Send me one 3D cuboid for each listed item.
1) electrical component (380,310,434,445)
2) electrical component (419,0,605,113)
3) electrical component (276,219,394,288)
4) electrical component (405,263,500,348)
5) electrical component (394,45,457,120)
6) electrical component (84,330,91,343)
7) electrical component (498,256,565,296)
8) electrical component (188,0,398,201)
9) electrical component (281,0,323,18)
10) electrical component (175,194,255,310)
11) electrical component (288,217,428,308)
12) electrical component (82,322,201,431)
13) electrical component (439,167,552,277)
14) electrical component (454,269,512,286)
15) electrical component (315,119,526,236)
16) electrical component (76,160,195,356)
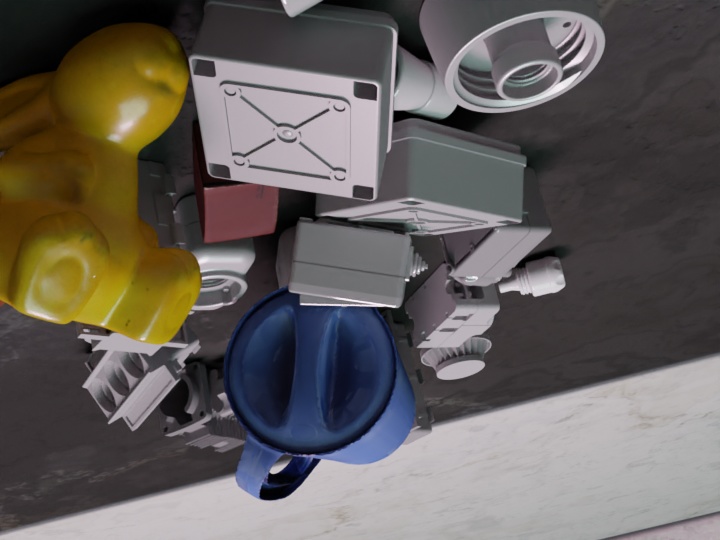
[{"bbox_3d":[0.026,0.112,1.073,0.063,0.121,0.079,9,147,-44],"label":"electrical component"},{"bbox_3d":[0.095,-0.138,0.650,0.108,0.060,0.108,-10,155,-5],"label":"electrical component"},{"bbox_3d":[-0.018,-0.008,0.879,0.095,0.053,0.059,-7,155,-11],"label":"electrical component"},{"bbox_3d":[0.090,0.035,1.024,0.056,0.050,0.089,1,152,-26],"label":"electrical component"},{"bbox_3d":[0.033,-0.118,0.688,0.065,0.044,0.044,7,149,-45],"label":"electrical component"},{"bbox_3d":[-0.192,0.024,0.869,0.080,0.051,0.080,-10,155,-5],"label":"electrical component"},{"bbox_3d":[0.162,0.009,1.023,0.061,0.035,0.035,-14,155,9],"label":"electrical component"},{"bbox_3d":[-0.036,-0.099,0.624,0.109,0.056,0.108,9,147,5],"label":"electrical component"},{"bbox_3d":[-0.018,-0.162,0.565,0.055,0.045,0.045,-16,155,6],"label":"electrical component"},{"bbox_3d":[-0.119,-0.009,0.824,0.054,0.059,0.095,0,152,-26],"label":"electrical component"},{"bbox_3d":[0.000,0.000,0.778,0.096,0.061,0.062,8,180,4],"label":"electrical component"},{"bbox_3d":[-0.197,0.085,0.971,0.063,0.078,0.121,-31,171,-40],"label":"electrical component"},{"bbox_3d":[0.111,-0.042,0.859,0.061,0.061,0.096,1,152,-26],"label":"electrical component"},{"bbox_3d":[0.114,-0.002,0.977,0.061,0.035,0.035,7,149,-40],"label":"electrical component"},{"bbox_3d":[0.041,-0.061,0.752,0.109,0.056,0.109,8,171,-38],"label":"electrical component"},{"bbox_3d":[-0.154,-0.012,0.727,0.079,0.121,0.063,9,145,-39],"label":"electrical component"}]
